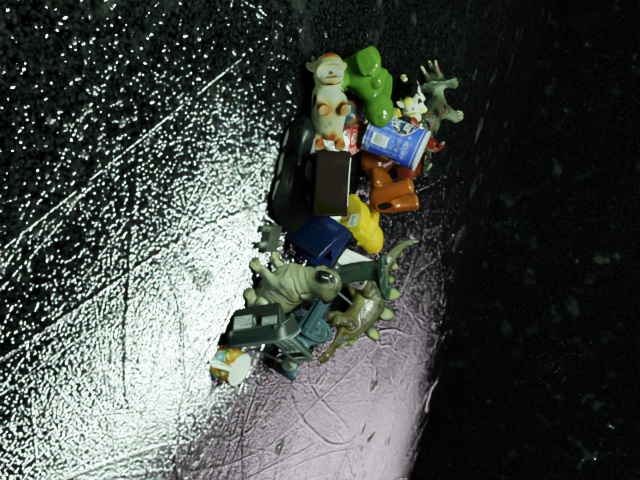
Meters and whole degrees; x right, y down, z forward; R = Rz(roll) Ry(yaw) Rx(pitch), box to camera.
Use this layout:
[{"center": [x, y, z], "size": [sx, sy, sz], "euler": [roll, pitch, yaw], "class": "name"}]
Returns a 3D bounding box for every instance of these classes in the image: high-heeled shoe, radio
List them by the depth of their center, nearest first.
[{"center": [0.022, -0.120, 1.134], "size": [0.229, 0.073, 0.131], "euler": [-104, -164, -83], "class": "radio"}, {"center": [-0.052, -0.137, 1.143], "size": [0.248, 0.086, 0.145], "euler": [104, -9, -48], "class": "high-heeled shoe"}]

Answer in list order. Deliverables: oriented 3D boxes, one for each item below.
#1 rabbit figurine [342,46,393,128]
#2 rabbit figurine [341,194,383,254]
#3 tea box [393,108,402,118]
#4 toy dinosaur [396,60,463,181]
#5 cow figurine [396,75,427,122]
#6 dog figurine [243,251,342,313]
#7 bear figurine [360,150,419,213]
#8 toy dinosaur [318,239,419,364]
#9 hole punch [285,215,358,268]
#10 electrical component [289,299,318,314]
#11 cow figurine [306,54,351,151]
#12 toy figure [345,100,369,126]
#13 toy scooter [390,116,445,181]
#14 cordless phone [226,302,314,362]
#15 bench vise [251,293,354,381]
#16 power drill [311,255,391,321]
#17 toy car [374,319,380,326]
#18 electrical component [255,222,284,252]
[{"center": [0.105, -0.331, 1.198], "size": [0.170, 0.121, 0.159], "euler": [64, 23, -14], "class": "rabbit figurine"}, {"center": [0.107, -0.032, 1.419], "size": [0.173, 0.122, 0.162], "euler": [40, 46, -40], "class": "rabbit figurine"}, {"center": [0.186, -0.274, 1.462], "size": [0.098, 0.068, 0.169], "euler": [-64, 153, -13], "class": "tea box"}, {"center": [0.304, -0.339, 1.599], "size": [0.192, 0.131, 0.404], "euler": [34, 81, -49], "class": "toy dinosaur"}, {"center": [0.244, -0.382, 1.451], "size": [0.167, 0.068, 0.098], "euler": [-81, 151, -52], "class": "cow figurine"}, {"center": [-0.052, 0.120, 1.138], "size": [0.121, 0.191, 0.172], "euler": [-35, 137, -49], "class": "dog figurine"}, {"center": [0.174, -0.169, 1.385], "size": [0.120, 0.132, 0.196], "euler": [56, 27, -55], "class": "bear figurine"}, {"center": [0.139, 0.159, 1.538], "size": [0.198, 0.105, 0.471], "euler": [43, 75, -36], "class": "toy dinosaur"}, {"center": [-0.003, -0.004, 1.227], "size": [0.116, 0.142, 0.092], "euler": [-56, 147, -5], "class": "hole punch"}, {"center": [-0.035, 0.111, 1.223], "size": [0.047, 0.119, 0.075], "euler": [29, 37, -49], "class": "electrical component"}, {"center": [0.018, -0.293, 1.107], "size": [0.194, 0.085, 0.127], "euler": [94, -14, -51], "class": "cow figurine"}, {"center": [0.078, -0.297, 1.255], "size": [0.154, 0.064, 0.057], "euler": [-24, 137, -56], "class": "toy figure"}, {"center": [0.256, -0.226, 1.402], "size": [0.075, 0.135, 0.183], "euler": [-40, 142, -43], "class": "toy scooter"}, {"center": [-0.100, 0.219, 1.149], "size": [0.184, 0.147, 0.089], "euler": [57, 28, -47], "class": "cordless phone"}, {"center": [-0.030, 0.210, 1.291], "size": [0.240, 0.129, 0.223], "euler": [-60, 164, 18], "class": "bench vise"}, {"center": [0.072, 0.108, 1.350], "size": [0.086, 0.208, 0.231], "euler": [-44, 131, -58], "class": "power drill"}, {"center": [0.144, 0.213, 1.655], "size": [0.161, 0.103, 0.109], "euler": [-61, 150, -22], "class": "toy car"}, {"center": [-0.104, -0.007, 1.147], "size": [0.094, 0.021, 0.063], "euler": [-1, 107, -61], "class": "electrical component"}]
